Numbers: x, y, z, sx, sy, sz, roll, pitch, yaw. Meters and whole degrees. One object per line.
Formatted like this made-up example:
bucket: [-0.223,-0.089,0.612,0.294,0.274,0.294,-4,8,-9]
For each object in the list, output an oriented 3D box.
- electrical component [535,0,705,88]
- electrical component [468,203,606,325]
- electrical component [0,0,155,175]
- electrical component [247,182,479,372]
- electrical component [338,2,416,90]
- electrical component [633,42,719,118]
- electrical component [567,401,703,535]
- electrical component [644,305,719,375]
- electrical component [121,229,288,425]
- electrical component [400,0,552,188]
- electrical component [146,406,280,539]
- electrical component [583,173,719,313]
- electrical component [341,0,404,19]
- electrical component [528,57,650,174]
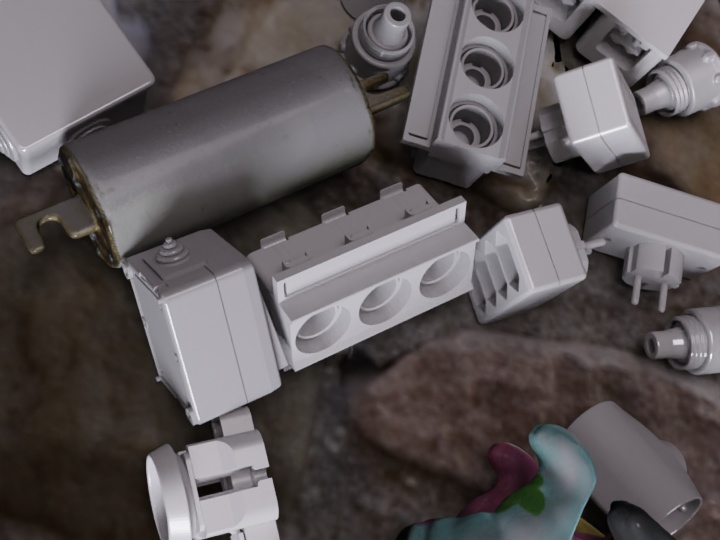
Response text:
electrical component: [0.200,-0.230,0.755,0.105,0.060,0.186,37,68,-2]
electrical component: [0.113,-0.006,0.653,0.076,0.083,0.047,-14,78,-19]
electrical component: [-0.181,-0.114,0.623,0.100,0.048,0.099,-34,85,-21]
electrical component: [0.000,0.000,0.627,0.121,0.078,0.063,-24,52,-20]
electrical component: [0.015,-0.146,0.679,0.048,0.062,0.048,4,73,-14]
electrical component: [0.217,-0.125,0.738,0.062,0.048,0.048,-25,82,-13]
electrical component: [0.170,0.121,0.646,0.079,0.043,0.077,8,35,-48]
electrical component: [0.213,0.046,0.686,0.062,0.043,0.043,-4,75,-15]
electrical component: [-0.083,0.022,0.580,0.061,0.062,0.096,-23,120,-22]
electrical component: [0.071,-0.119,0.686,0.079,0.063,0.121,16,71,-10]
electrical component: [-0.081,0.118,0.578,0.057,0.058,0.078,-10,77,-21]
electrical component: [0.190,-0.010,0.694,0.083,0.047,0.075,16,71,-10]
electrical component: [0.016,-0.192,0.691,0.044,0.065,0.044,4,73,-15]
electrical component: [0.139,-0.092,0.696,0.076,0.083,0.047,-16,76,20]
